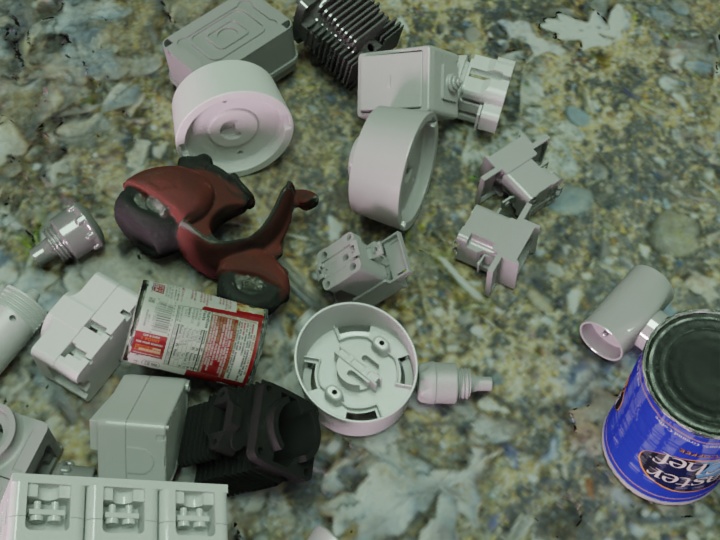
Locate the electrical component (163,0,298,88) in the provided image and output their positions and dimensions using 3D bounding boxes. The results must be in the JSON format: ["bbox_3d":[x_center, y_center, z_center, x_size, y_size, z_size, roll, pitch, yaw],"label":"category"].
[{"bbox_3d":[-0.125,-0.209,1.047,0.113,0.057,0.078,-38,61,-21],"label":"electrical component"}]

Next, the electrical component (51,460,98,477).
[{"bbox_3d":[-0.208,0.173,0.828,0.062,0.048,0.048,7,59,-6],"label":"electrical component"}]

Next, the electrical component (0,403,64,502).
[{"bbox_3d":[-0.304,0.177,0.813,0.089,0.061,0.150,16,60,9],"label":"electrical component"}]

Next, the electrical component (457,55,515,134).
[{"bbox_3d":[0.112,-0.173,1.034,0.057,0.058,0.078,16,60,5],"label":"electrical component"}]

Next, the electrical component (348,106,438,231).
[{"bbox_3d":[0.024,-0.094,0.958,0.060,0.108,0.108,15,60,15],"label":"electrical component"}]

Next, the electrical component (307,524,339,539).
[{"bbox_3d":[-0.036,0.224,0.799,0.055,0.045,0.045,-40,67,-21],"label":"electrical component"}]

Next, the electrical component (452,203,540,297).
[{"bbox_3d":[0.120,-0.023,0.952,0.064,0.042,0.081,24,61,17],"label":"electrical component"}]

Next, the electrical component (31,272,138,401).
[{"bbox_3d":[-0.226,0.053,0.896,0.056,0.050,0.089,28,63,15],"label":"electrical component"}]

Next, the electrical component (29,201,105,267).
[{"bbox_3d":[-0.261,-0.027,0.948,0.062,0.048,0.048,-35,65,-13],"label":"electrical component"}]

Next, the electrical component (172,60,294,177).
[{"bbox_3d":[-0.120,-0.143,0.985,0.108,0.108,0.060,-13,54,-9],"label":"electrical component"}]

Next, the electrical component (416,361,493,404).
[{"bbox_3d":[0.078,0.093,0.885,0.061,0.035,0.035,1,59,-2],"label":"electrical component"}]

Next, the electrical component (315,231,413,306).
[{"bbox_3d":[0.000,0.000,0.916,0.081,0.064,0.042,-34,54,28],"label":"electrical component"}]

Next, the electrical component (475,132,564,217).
[{"bbox_3d":[0.149,-0.083,0.989,0.081,0.042,0.063,-34,69,-18],"label":"electrical component"}]

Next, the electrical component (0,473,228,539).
[{"bbox_3d":[-0.177,0.192,0.762,0.150,0.089,0.061,8,57,-22],"label":"electrical component"}]

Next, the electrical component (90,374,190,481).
[{"bbox_3d":[-0.168,0.123,0.834,0.061,0.061,0.096,4,21,2],"label":"electrical component"}]

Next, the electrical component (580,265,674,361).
[{"bbox_3d":[0.241,0.047,0.910,0.079,0.044,0.077,38,66,20],"label":"electrical component"}]

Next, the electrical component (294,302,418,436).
[{"bbox_3d":[-0.003,0.082,0.873,0.099,0.064,0.099,0,59,0],"label":"electrical component"}]

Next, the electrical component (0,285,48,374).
[{"bbox_3d":[-0.298,0.049,0.901,0.043,0.043,0.081,27,62,14],"label":"electrical component"}]

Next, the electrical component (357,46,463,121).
[{"bbox_3d":[0.048,-0.171,0.996,0.096,0.061,0.061,1,90,35],"label":"electrical component"}]
